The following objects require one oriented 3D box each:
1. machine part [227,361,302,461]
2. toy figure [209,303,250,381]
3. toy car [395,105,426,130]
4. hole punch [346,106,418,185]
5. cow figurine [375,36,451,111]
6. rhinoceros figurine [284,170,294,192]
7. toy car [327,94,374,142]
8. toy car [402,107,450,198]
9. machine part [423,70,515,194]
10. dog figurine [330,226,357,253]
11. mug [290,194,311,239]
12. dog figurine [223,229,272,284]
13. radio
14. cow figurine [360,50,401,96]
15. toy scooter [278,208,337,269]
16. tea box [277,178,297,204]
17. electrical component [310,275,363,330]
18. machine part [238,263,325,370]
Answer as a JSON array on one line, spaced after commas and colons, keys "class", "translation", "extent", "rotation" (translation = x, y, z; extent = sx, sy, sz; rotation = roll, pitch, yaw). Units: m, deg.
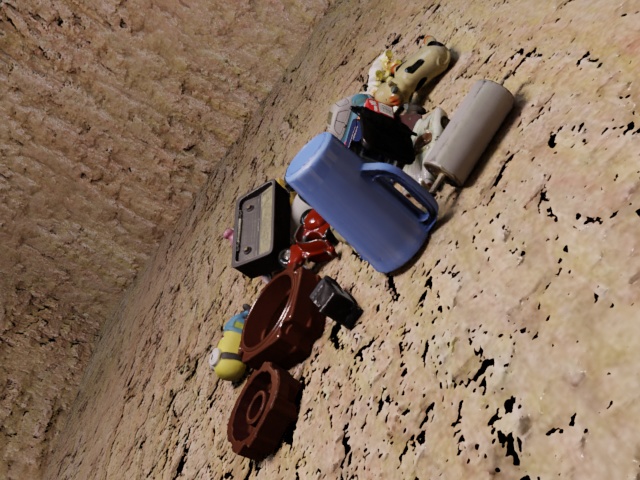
[{"class": "machine part", "translation": [-0.106, 0.315, 0.994], "extent": [0.179, 0.056, 0.179], "rotation": [-47, 23, 27]}, {"class": "toy figure", "translation": [-0.190, 0.237, 1.244], "extent": [0.089, 0.082, 0.180], "rotation": [9, 49, 21]}, {"class": "toy car", "translation": [0.173, -0.243, 1.180], "extent": [0.202, 0.053, 0.089], "rotation": [17, 90, 67]}, {"class": "hole punch", "translation": [0.105, -0.169, 0.989], "extent": [0.092, 0.142, 0.116], "rotation": [124, 157, -48]}, {"class": "cow figurine", "translation": [0.209, -0.365, 1.211], "extent": [0.195, 0.085, 0.127], "rotation": [-37, 27, 12]}, {"class": "rhinoceros figurine", "translation": [-0.015, -0.191, 1.433], "extent": [0.190, 0.073, 0.112], "rotation": [-19, 19, 28]}, {"class": "toy car", "translation": [0.070, -0.307, 1.383], "extent": [0.109, 0.103, 0.161], "rotation": [-113, 41, -64]}, {"class": "toy car", "translation": [0.200, -0.163, 1.007], "extent": [0.073, 0.056, 0.202], "rotation": [-28, 35, 50]}, {"class": "machine part", "translation": [0.249, -0.177, 0.898], "extent": [0.243, 0.079, 0.079], "rotation": [-58, 22, -2]}, {"class": "dog figurine", "translation": [0.031, -0.075, 1.062], "extent": [0.172, 0.190, 0.121], "rotation": [-40, 28, 41]}, {"class": "mug", "translation": [-0.042, -0.047, 1.343], "extent": [0.107, 0.081, 0.110], "rotation": [-60, 24, 22]}, {"class": "dog figurine", "translation": [-0.155, 0.028, 1.448], "extent": [0.108, 0.191, 0.219], "rotation": [-49, 57, 10]}, {"class": "radio", "translation": [-0.142, -0.026, 1.304], "extent": [0.131, 0.073, 0.230], "rotation": [-23, 47, 25]}, {"class": "cow figurine", "translation": [0.153, -0.422, 1.450], "extent": [0.098, 0.068, 0.167], "rotation": [-18, 44, 58]}, {"class": "toy scooter", "translation": [-0.002, -0.004, 1.188], "extent": [0.135, 0.075, 0.184], "rotation": [-1, 46, 42]}, {"class": "tea box", "translation": [-0.091, -0.093, 1.473], "extent": [0.068, 0.098, 0.170], "rotation": [-49, 24, 19]}, {"class": "electrical component", "translation": [0.023, 0.107, 0.983], "extent": [0.047, 0.074, 0.119], "rotation": [-55, 26, 4]}, {"class": "machine part", "translation": [-0.078, 0.162, 1.106], "extent": [0.201, 0.087, 0.201], "rotation": [-39, 29, 37]}]
